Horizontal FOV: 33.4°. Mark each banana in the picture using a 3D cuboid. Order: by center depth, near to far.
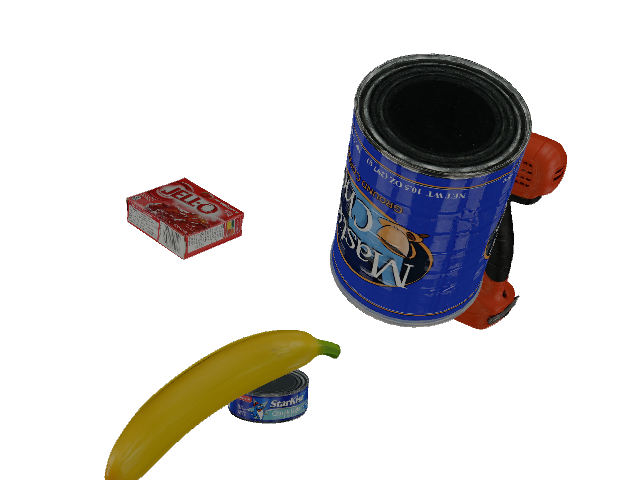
[{"bbox_3d":[-0.078,0.114,0.762,0.198,0.069,0.037,-30,39,-1],"label":"banana"}]

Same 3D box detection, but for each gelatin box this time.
[{"bbox_3d":[-0.129,-0.023,1.012,0.089,0.030,0.073,31,38,34],"label":"gelatin box"}]

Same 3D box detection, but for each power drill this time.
[{"bbox_3d":[0.109,-0.029,0.908,0.185,0.188,0.057,26,41,30],"label":"power drill"}]

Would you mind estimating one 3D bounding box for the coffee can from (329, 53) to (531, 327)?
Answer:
[{"bbox_3d":[0.063,-0.028,0.657,0.102,0.103,0.140,0,-40,-7],"label":"coffee can"}]

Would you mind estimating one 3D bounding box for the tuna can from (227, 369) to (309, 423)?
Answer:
[{"bbox_3d":[-0.055,0.160,1.114,0.086,0.034,0.086,2,14,-1],"label":"tuna can"}]
